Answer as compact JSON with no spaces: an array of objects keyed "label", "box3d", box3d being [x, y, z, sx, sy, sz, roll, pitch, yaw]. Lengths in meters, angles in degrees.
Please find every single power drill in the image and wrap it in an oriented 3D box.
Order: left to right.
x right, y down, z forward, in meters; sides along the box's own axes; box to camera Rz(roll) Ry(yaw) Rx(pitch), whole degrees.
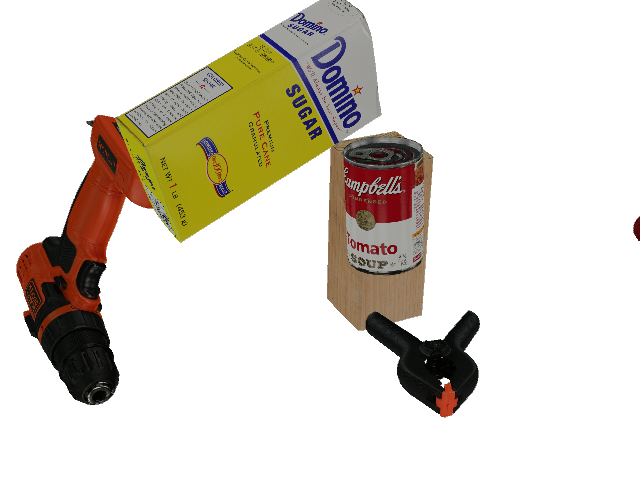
[{"label":"power drill","box3d":[-0.173,0.011,0.839,0.057,0.188,0.185,15,25,-40]}]

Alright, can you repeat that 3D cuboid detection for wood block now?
[{"label":"wood block","box3d":[0.066,-0.011,1.250,0.090,0.206,0.090,-12,30,-23]}]

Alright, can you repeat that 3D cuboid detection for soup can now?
[{"label":"soup can","box3d":[0.054,-0.030,0.910,0.068,0.102,0.068,-2,26,1]}]

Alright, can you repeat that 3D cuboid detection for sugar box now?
[{"label":"sugar box","box3d":[-0.041,-0.083,0.715,0.176,0.093,0.048,-32,51,-16]}]

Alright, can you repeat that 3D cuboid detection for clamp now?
[{"label":"clamp","box3d":[0.122,0.115,1.070,0.120,0.039,0.171,-10,30,-9]}]

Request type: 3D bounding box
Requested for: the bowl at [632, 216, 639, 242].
[{"label":"bowl","box3d":[0.417,0.016,1.149,0.162,0.055,0.162,-1,25,0]}]
